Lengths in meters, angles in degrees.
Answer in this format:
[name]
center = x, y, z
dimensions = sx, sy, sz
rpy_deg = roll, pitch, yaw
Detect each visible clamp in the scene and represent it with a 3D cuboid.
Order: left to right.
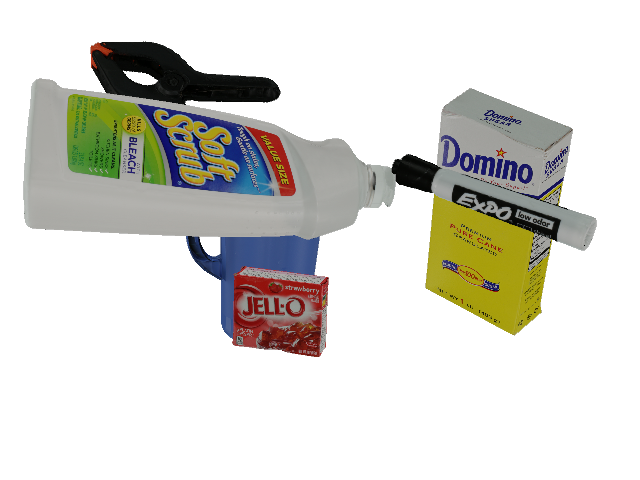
[clamp]
center = -0.123, -0.136, 0.962
dimensions = 0.171, 0.120, 0.039
rpy_deg = 35, -37, 6

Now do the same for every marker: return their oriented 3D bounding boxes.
[marker]
center = 0.094, -0.023, 0.597
dimensions = 0.121, 0.020, 0.020
rpy_deg = 22, 10, 26

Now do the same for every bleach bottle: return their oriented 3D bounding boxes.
[bleach bottle]
center = -0.073, -0.051, 0.739
dimensions = 0.250, 0.102, 0.068
rpy_deg = 3, -32, -12

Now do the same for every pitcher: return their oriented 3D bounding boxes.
[pitcher]
center = -0.073, 0.003, 1.293
dimensions = 0.149, 0.243, 0.144
rpy_deg = 17, 25, 27

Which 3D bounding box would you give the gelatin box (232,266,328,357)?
[gelatin box]
center = -0.039, 0.067, 1.013
dimensions = 0.089, 0.073, 0.030
rpy_deg = 7, 17, 14

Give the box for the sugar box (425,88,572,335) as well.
[sugar box]
center = 0.133, -0.020, 0.827
dimensions = 0.093, 0.176, 0.048
rpy_deg = 27, 47, 32
